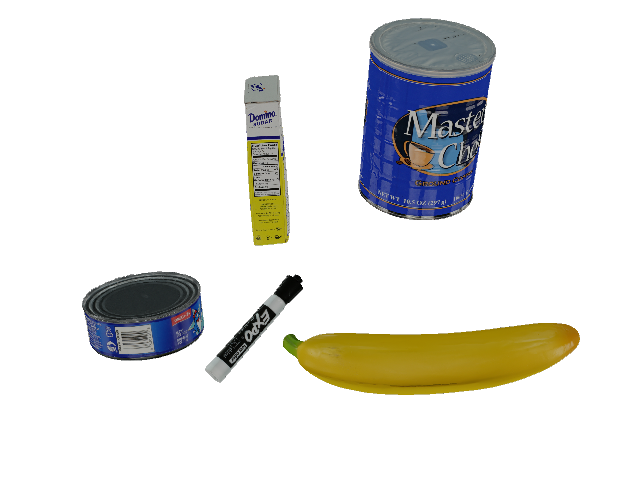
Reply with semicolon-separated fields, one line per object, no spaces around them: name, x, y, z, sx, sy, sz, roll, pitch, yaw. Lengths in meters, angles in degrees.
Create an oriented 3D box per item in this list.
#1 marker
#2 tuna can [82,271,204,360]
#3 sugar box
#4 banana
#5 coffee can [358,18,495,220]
marker;-0.058;0.077;0.962;0.020;0.121;0.020;37;-18;14
tuna can;-0.128;0.054;0.778;0.086;0.034;0.086;-5;21;2
sugar box;-0.063;-0.092;1.229;0.048;0.176;0.093;-5;26;0
banana;0.070;0.072;0.687;0.198;0.037;0.069;0;26;5
coffee can;0.088;-0.103;0.905;0.103;0.140;0.103;2;34;-2
